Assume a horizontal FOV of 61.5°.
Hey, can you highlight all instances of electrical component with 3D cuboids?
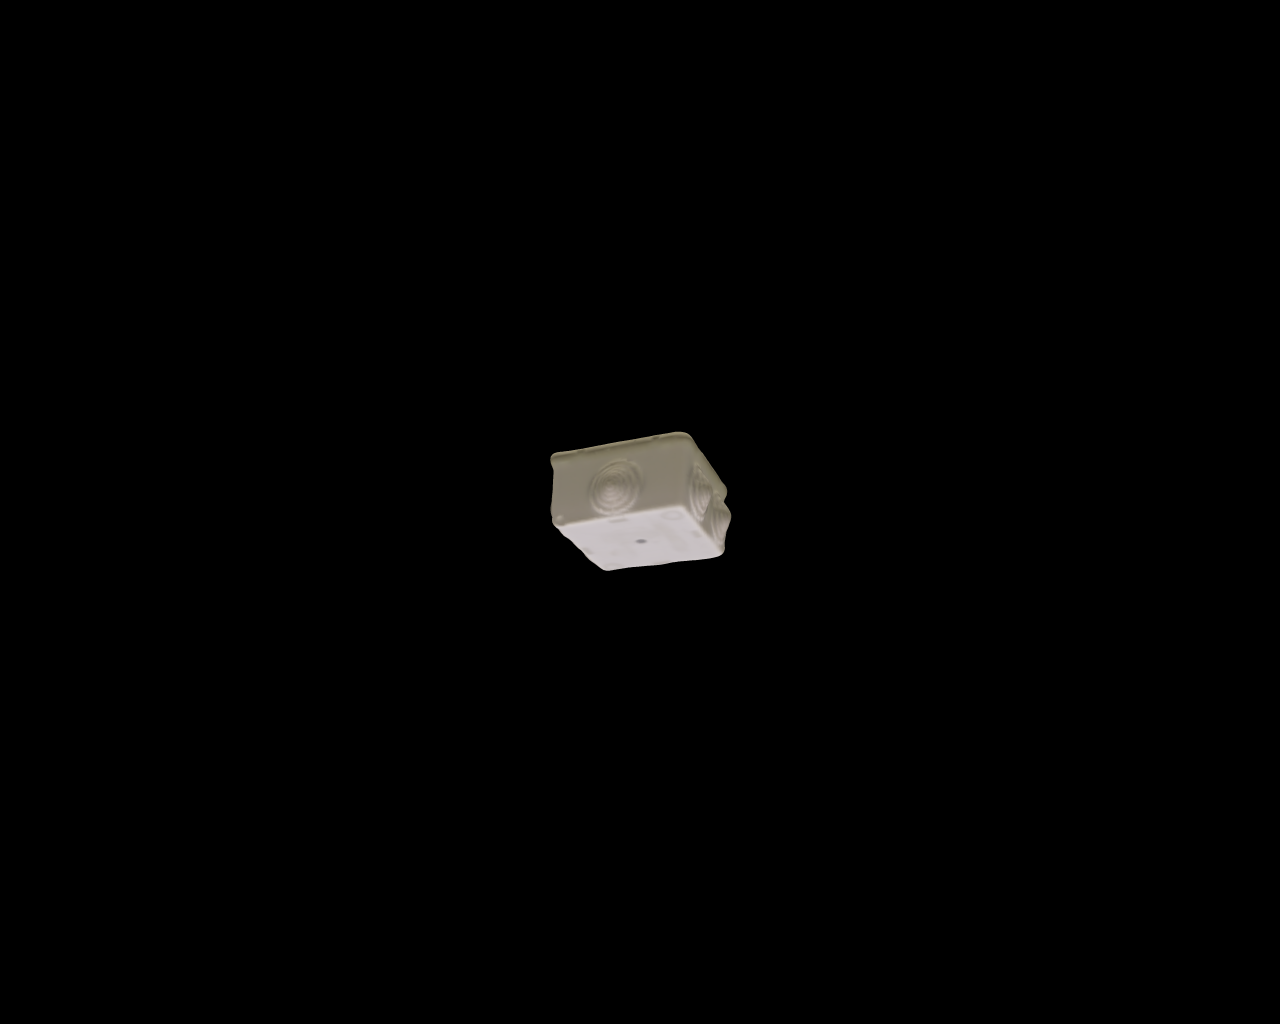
[{"bbox_3d":[0.001,-0.003,0.650,0.100,0.048,0.099,-8,-26,18],"label":"electrical component"}]
